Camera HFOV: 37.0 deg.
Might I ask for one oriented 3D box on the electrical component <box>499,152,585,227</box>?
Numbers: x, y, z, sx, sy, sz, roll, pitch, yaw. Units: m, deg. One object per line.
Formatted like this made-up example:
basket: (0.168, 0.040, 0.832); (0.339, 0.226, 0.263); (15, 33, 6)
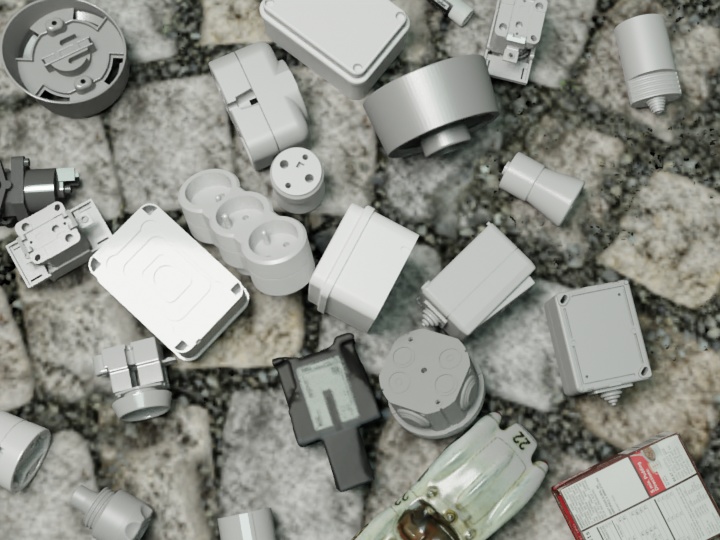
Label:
electrical component: (0.151, -0.071, 0.911); (0.065, 0.044, 0.044); (30, 80, 10)

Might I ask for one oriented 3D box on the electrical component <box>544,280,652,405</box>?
electrical component: (0.193, 0.063, 0.874); (0.062, 0.061, 0.096); (-11, 80, -4)

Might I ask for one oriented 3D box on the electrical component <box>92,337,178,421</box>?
electrical component: (-0.179, 0.090, 0.871); (0.066, 0.048, 0.055); (-14, 72, -4)

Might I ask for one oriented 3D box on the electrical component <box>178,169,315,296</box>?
electrical component: (-0.090, -0.021, 0.880); (0.052, 0.073, 0.138); (-38, 52, -21)

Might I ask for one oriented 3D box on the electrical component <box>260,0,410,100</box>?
electrical component: (-0.022, -0.212, 0.926); (0.113, 0.057, 0.078); (37, 81, 6)

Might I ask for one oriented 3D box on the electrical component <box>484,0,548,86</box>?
electrical component: (0.134, -0.206, 0.924); (0.042, 0.064, 0.081); (13, 79, 0)

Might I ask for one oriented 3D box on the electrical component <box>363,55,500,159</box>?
electrical component: (0.063, -0.127, 0.888); (0.108, 0.108, 0.060); (-20, 86, -5)

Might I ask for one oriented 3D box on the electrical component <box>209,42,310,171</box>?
electrical component: (-0.082, -0.141, 0.912); (0.059, 0.053, 0.095); (-24, 80, -6)

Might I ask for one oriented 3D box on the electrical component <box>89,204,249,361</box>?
electrical component: (-0.155, 0.011, 0.880); (0.113, 0.057, 0.078); (42, 81, 6)

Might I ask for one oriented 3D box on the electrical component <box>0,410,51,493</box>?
electrical component: (-0.282, 0.142, 0.854); (0.047, 0.055, 0.055); (24, 80, 7)

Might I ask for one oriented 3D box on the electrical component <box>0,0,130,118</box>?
electrical component: (-0.246, -0.179, 0.911); (0.099, 0.064, 0.099); (0, 79, -1)

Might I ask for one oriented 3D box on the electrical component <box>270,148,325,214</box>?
electrical component: (-0.052, -0.075, 0.899); (0.045, 0.055, 0.045); (0, 79, -1)

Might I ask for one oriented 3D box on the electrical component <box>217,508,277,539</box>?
electrical component: (-0.084, 0.232, 0.845); (0.043, 0.043, 0.081); (-10, 79, -3)

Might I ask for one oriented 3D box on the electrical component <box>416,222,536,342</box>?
electrical component: (0.092, 0.019, 0.881); (0.096, 0.061, 0.061); (-44, 83, -8)

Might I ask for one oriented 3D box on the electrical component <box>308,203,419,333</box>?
electrical component: (0.000, 0.000, 0.857); (0.057, 0.113, 0.078); (28, 80, 1)

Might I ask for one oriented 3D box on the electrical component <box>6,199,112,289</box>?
electrical component: (-0.249, -0.025, 0.882); (0.081, 0.064, 0.042); (-31, 80, -6)

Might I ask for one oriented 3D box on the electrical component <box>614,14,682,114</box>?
electrical component: (0.250, -0.175, 0.931); (0.043, 0.043, 0.081); (-9, 80, -3)

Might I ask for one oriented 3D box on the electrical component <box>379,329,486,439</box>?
electrical component: (0.057, 0.090, 0.861); (0.080, 0.051, 0.080); (-8, 59, 14)

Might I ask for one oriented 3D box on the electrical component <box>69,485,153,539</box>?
electrical component: (-0.199, 0.193, 0.851); (0.062, 0.043, 0.043); (29, 80, 6)
